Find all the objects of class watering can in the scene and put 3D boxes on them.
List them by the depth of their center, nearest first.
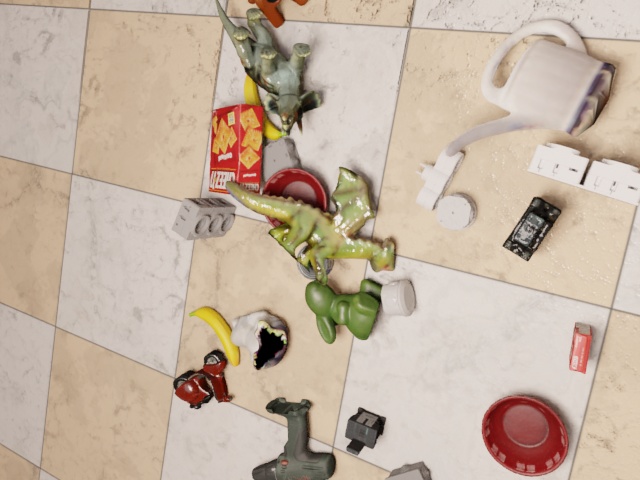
[{"bbox_3d":[0.399,-0.259,0.957,0.226,0.102,0.350,29,80,20],"label":"watering can"}]

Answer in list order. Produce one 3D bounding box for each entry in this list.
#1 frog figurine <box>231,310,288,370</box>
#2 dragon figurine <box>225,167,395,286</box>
[{"bbox_3d":[-0.154,0.246,1.293,0.159,0.123,0.136,3,106,61],"label":"frog figurine"},{"bbox_3d":[0.004,-0.058,1.155,0.243,0.122,0.410,-45,90,0],"label":"dragon figurine"}]
